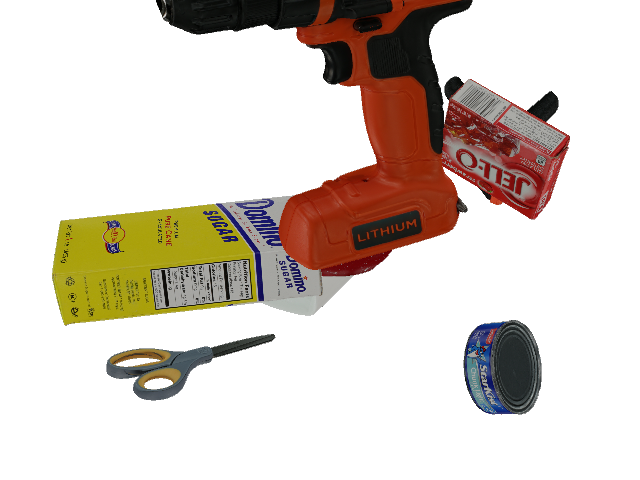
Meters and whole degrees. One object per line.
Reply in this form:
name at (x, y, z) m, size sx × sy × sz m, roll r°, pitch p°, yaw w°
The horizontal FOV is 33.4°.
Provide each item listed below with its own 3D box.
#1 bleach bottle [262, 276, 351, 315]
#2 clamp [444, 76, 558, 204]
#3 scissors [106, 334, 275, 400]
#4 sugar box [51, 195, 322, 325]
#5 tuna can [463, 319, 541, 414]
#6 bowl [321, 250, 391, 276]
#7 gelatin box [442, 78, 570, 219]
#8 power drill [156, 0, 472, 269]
bleach bottle at (0.018, -0.001, 1.329) m, size 0.103 × 0.068 × 0.250 m, roll 16°, pitch 36°, yaw 27°
clamp at (0.174, -0.108, 1.089) m, size 0.120 × 0.039 × 0.171 m, roll 11°, pitch 45°, yaw 12°
scissors at (-0.129, 0.136, 1.161) m, size 0.201 × 0.016 × 0.096 m, roll -4°, pitch 27°, yaw -21°
sugar box at (-0.092, 0.011, 0.740) m, size 0.176 × 0.048 × 0.093 m, roll -9°, pitch 26°, yaw -6°
tuna can at (0.168, 0.117, 0.981) m, size 0.034 × 0.086 × 0.085 m, roll -9°, pitch -6°, yaw 40°
bowl at (0.014, -0.002, 1.111) m, size 0.162 × 0.055 × 0.162 m, roll 0°, pitch 16°, yaw 0°
gelatin box at (0.131, -0.065, 0.775) m, size 0.089 × 0.030 × 0.073 m, roll 34°, pitch -29°, yaw 19°
power drill at (0.010, -0.079, 0.572) m, size 0.184 × 0.188 × 0.057 m, roll -14°, pitch 34°, yaw -17°
